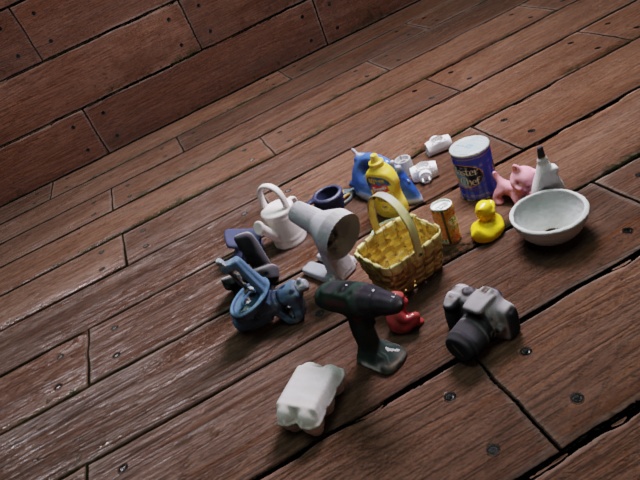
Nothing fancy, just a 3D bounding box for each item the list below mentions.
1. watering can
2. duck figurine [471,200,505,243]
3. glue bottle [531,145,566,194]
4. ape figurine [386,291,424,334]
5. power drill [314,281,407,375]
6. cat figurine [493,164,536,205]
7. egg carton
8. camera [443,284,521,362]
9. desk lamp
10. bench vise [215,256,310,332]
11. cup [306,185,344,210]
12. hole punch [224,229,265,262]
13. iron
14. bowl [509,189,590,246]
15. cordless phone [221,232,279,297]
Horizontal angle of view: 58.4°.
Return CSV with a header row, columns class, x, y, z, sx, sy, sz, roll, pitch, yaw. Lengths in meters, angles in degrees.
class,x,y,z,sx,sy,sz,roll,pitch,yaw
watering can,-0.119,-0.071,1.622,0.100,0.194,0.173,-11,34,21
duck figurine,0.391,-0.051,1.358,0.077,0.086,0.105,7,43,40
glue bottle,0.522,-0.143,1.324,0.078,0.173,0.037,-19,32,8
ape figurine,0.169,0.146,1.207,0.076,0.092,0.077,-24,32,0
power drill,0.095,0.162,1.121,0.228,0.209,0.076,13,47,44
cat figurine,0.481,-0.143,1.404,0.127,0.118,0.067,15,49,46
egg carton,-0.017,0.306,1.115,0.107,0.069,0.150,-1,38,32
camera,0.289,0.156,1.105,0.137,0.101,0.142,-41,36,-26
desk lamp,0.013,0.005,1.403,0.202,0.214,0.118,16,49,46
bench vise,-0.139,0.107,1.347,0.207,0.220,0.121,-26,32,-3
cup,0.023,-0.093,1.656,0.118,0.095,0.091,-24,32,0
hole punch,-0.220,0.005,1.675,0.101,0.091,0.108,-24,32,0
iron,0.185,-0.189,1.646,0.119,0.142,0.257,-39,35,-23
bowl,0.511,-0.038,1.270,0.167,0.075,0.167,-17,32,11
cordless phone,-0.199,0.061,1.488,0.147,0.185,0.094,-18,32,9
